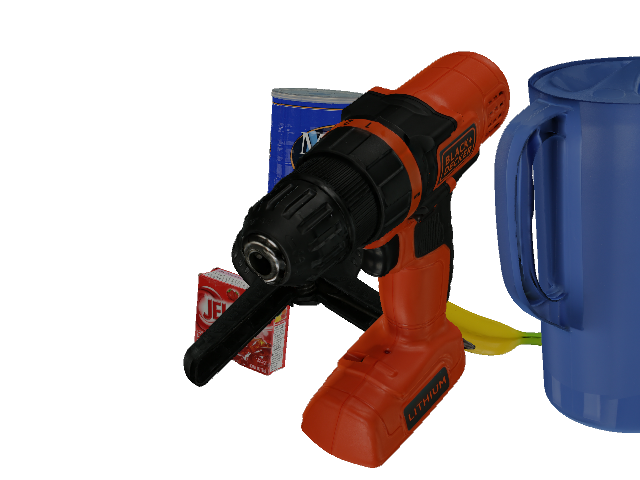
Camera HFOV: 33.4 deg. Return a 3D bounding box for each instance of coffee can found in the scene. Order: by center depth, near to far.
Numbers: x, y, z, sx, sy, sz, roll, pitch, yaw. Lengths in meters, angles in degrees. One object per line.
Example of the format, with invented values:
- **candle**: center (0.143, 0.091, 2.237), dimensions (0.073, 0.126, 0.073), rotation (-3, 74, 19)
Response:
- **coffee can**: center (-0.005, -0.089, 1.144), dimensions (0.103, 0.140, 0.103), rotation (3, 12, -1)

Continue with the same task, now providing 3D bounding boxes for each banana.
- **banana**: center (0.117, 0.069, 1.029), dimensions (0.069, 0.037, 0.198), rotation (2, 19, -44)

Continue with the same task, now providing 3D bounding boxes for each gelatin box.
- **gelatin box**: center (-0.072, 0.072, 0.957), dimensions (0.089, 0.073, 0.030), rotation (17, 21, 31)

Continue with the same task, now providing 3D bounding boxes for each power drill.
- **power drill**: center (0.028, 0.020, 0.517), dimensions (0.057, 0.188, 0.184), rotation (25, 43, 27)

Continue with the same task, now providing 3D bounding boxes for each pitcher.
- **pitcher**: center (0.198, 0.005, 0.718), dimensions (0.149, 0.243, 0.145), rotation (2, 21, 14)

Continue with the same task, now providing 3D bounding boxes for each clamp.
- **clamp**: center (-0.002, 0.028, 0.736), dimensions (0.164, 0.036, 0.210), rotation (2, 33, -1)
